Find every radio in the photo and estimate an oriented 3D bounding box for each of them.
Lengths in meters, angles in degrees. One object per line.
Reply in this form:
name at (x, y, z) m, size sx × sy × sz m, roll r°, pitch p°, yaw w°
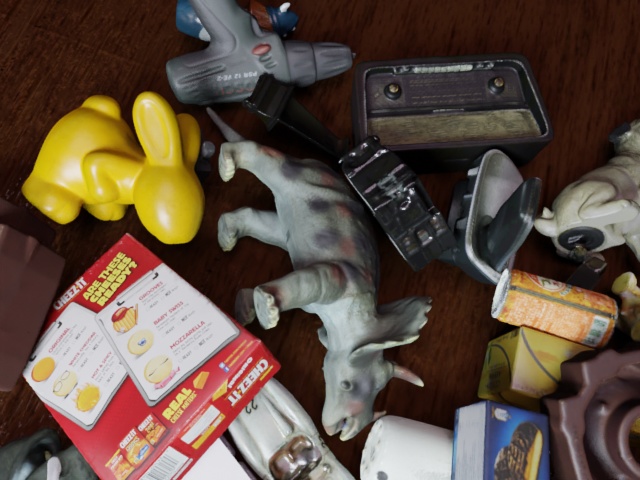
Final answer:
radio at (0.153, -0.155, 0.662) m, size 0.230 × 0.073 × 0.131 m, roll -4°, pitch 71°, yaw -6°

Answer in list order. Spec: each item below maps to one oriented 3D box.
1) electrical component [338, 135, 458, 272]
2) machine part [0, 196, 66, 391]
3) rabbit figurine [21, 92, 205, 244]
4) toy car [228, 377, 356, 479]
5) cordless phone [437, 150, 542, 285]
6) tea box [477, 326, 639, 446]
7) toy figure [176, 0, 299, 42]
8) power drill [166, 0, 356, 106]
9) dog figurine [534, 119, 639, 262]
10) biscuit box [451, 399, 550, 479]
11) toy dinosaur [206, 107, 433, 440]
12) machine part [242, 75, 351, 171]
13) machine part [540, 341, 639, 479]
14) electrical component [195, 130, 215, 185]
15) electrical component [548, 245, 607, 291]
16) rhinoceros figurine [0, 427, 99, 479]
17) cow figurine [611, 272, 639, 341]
electrical component at (0.087, -0.034, 0.582) m, size 0.058 × 0.134 × 0.115 m, roll -35°, pitch 40°, yaw 6°
machine part at (-0.358, 0.059, 0.510) m, size 0.201 × 0.087 × 0.201 m, roll 1°, pitch 62°, yaw 23°
rabbit figurine at (-0.185, -0.067, 0.559) m, size 0.173 × 0.122 × 0.162 m, roll 32°, pitch 91°, yaw 17°
toy car at (-0.017, 0.226, 0.524) m, size 0.073 × 0.056 × 0.202 m, roll -35°, pitch 76°, yaw -15°
cordless phone at (0.194, -0.042, 0.567) m, size 0.089 × 0.184 × 0.146 m, roll 16°, pitch 70°, yaw 7°
tea box at (0.262, 0.152, 0.548) m, size 0.170 × 0.098 × 0.068 m, roll 18°, pitch 70°, yaw 5°
toy figure at (-0.105, -0.283, 0.698) m, size 0.154 × 0.064 × 0.057 m, roll 5°, pitch 105°, yaw -7°
power drill at (-0.085, -0.266, 0.632) m, size 0.232 × 0.207 × 0.086 m, roll -18°, pitch 42°, yaw -1°
dog figurine at (0.345, -0.071, 0.644) m, size 0.172 × 0.121 × 0.190 m, roll 13°, pitch 56°, yaw -3°
biscuit box at (0.144, 0.239, 0.435) m, size 0.063 × 0.059 × 0.202 m, roll 16°, pitch 63°, yaw -9°
toy dinosaur at (-0.004, -0.004, 0.581) m, size 0.192 × 0.131 × 0.405 m, roll -2°, pitch 61°, yaw -25°
machine part at (-0.023, -0.137, 0.633) m, size 0.139 × 0.039 × 0.084 m, roll 35°, pitch 36°, yaw -16°
machine part at (0.280, 0.172, 0.463) m, size 0.179 × 0.056 × 0.179 m, roll 0°, pitch 79°, yaw -1°
electrical component at (-0.146, -0.096, 0.615) m, size 0.021 × 0.094 × 0.063 m, roll -3°, pitch 69°, yaw -36°
electrical component at (0.274, 0.052, 0.595) m, size 0.102 × 0.078 × 0.045 m, roll -45°, pitch 67°, yaw -7°
rhinoceros figurine at (-0.290, 0.229, 0.475) m, size 0.190 × 0.073 × 0.112 m, roll -26°, pitch 45°, yaw -8°
cow figurine at (0.364, 0.090, 0.541) m, size 0.098 × 0.167 × 0.068 m, roll 30°, pitch 94°, yaw -3°
